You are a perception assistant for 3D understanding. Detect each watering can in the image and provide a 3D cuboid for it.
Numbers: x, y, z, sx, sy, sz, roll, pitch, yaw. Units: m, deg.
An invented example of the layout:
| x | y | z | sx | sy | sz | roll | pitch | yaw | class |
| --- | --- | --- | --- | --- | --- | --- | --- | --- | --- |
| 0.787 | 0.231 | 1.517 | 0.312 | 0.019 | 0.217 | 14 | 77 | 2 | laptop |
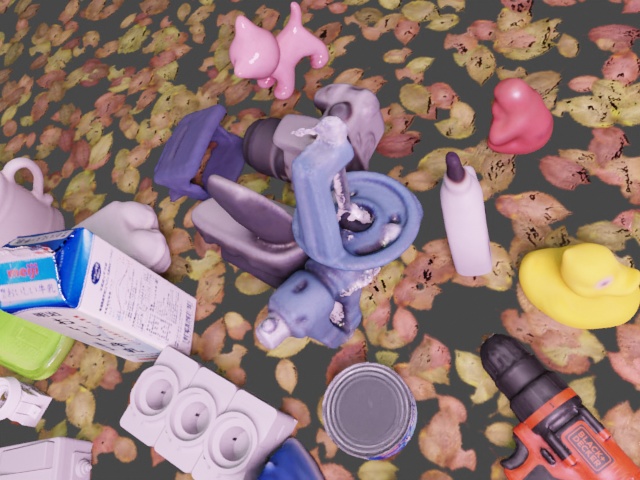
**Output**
| x | y | z | sx | sy | sz | roll | pitch | yaw | class |
| --- | --- | --- | --- | --- | --- | --- | --- | --- | --- |
| -0.427 | -0.036 | 0.710 | 0.100 | 0.194 | 0.173 | 13 | 70 | 25 | watering can |

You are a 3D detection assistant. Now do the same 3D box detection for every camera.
| x | y | z | sx | sy | sz | roll | pitch | yaw | class |
| --- | --- | --- | --- | --- | --- | --- | --- | --- | --- |
| -0.016 | -0.116 | 0.656 | 0.136 | 0.101 | 0.143 | 20 | 73 | 27 | camera |

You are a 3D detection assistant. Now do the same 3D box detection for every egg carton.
| x | y | z | sx | sy | sz | roll | pitch | yaw | class |
| --- | --- | --- | --- | --- | --- | --- | --- | --- | --- |
| -0.257 | 0.021 | 0.694 | 0.150 | 0.070 | 0.107 | -33 | 59 | 2 | egg carton |

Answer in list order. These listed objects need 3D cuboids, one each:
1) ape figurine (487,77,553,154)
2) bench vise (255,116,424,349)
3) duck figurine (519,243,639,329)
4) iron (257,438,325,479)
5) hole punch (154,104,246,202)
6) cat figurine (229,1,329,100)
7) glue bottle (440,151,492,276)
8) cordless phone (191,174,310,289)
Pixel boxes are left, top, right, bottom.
| x | y | z | sx | sy | sz | roll | pitch | yaw | class |
| --- | --- | --- | --- | --- | --- | --- | --- | --- | --- |
| 0.201 | -0.134 | 0.592 | 0.076 | 0.092 | 0.078 | 39 | 82 | 30 | ape figurine |
| 0.015 | 0.005 | 0.516 | 0.121 | 0.220 | 0.207 | 13 | 70 | 25 | bench vise |
| 0.229 | 0.030 | 0.505 | 0.104 | 0.086 | 0.077 | 19 | 73 | 27 | duck figurine |
| -0.040 | 0.282 | 0.447 | 0.118 | 0.142 | 0.258 | -13 | 62 | 14 | iron |
| -0.156 | -0.107 | 0.708 | 0.100 | 0.091 | 0.109 | 11 | 70 | 24 | hole punch |
| -0.062 | -0.243 | 0.725 | 0.128 | 0.118 | 0.067 | -46 | 59 | -6 | cat figurine |
| 0.130 | -0.031 | 0.520 | 0.037 | 0.173 | 0.078 | -8 | 63 | 16 | glue bottle |
| -0.080 | -0.031 | 0.588 | 0.147 | 0.185 | 0.094 | 21 | 74 | 27 | cordless phone |
